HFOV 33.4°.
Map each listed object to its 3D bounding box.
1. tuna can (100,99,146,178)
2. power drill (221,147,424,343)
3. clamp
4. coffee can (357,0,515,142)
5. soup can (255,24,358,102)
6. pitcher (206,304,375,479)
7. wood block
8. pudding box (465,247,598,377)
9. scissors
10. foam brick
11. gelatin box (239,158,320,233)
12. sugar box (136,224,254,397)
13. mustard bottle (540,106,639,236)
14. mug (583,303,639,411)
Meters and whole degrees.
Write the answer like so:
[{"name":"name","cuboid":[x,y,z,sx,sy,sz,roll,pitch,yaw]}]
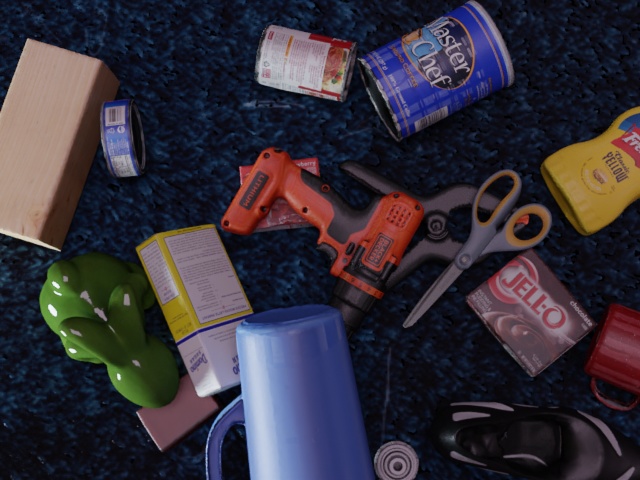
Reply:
[{"name":"tuna can","cuboid":[-0.216,-0.112,1.176,0.034,0.086,0.086,-7,81,0]},{"name":"power drill","cuboid":[-0.007,0.001,1.133,0.187,0.057,0.184,30,89,4]},{"name":"clamp","cuboid":[0.119,-0.023,1.168,0.210,0.036,0.164,-12,88,1]},{"name":"coffee can","cuboid":[0.125,-0.183,1.161,0.140,0.103,0.103,-27,81,-1]},{"name":"soup can","cuboid":[-0.015,-0.197,1.188,0.102,0.068,0.068,13,82,5]},{"name":"pitcher","cuboid":[-0.025,0.194,1.068,0.145,0.148,0.243,-3,98,45]},{"name":"wood block","cuboid":[-0.303,-0.103,1.177,0.091,0.090,0.206,17,83,5]},{"name":"pudding box","cuboid":[0.226,0.078,1.149,0.090,0.039,0.113,-38,81,-3]},{"name":"scissors","cuboid":[0.175,0.023,1.140,0.096,0.016,0.202,26,91,2]},{"name":"foam brick","cuboid":[-0.149,0.183,1.145,0.078,0.053,0.051,-37,82,-5]},{"name":"gelatin box","cuboid":[-0.042,-0.049,1.185,0.089,0.030,0.073,-6,81,2]},{"name":"sugar box","cuboid":[-0.121,0.073,1.140,0.048,0.093,0.176,-29,80,39]},{"name":"mustard bottle","cuboid":[0.344,-0.091,1.159,0.191,0.058,0.096,-30,80,-2]},{"name":"mug","cuboid":[0.324,0.126,1.119,0.081,0.093,0.117,22,119,11]}]
